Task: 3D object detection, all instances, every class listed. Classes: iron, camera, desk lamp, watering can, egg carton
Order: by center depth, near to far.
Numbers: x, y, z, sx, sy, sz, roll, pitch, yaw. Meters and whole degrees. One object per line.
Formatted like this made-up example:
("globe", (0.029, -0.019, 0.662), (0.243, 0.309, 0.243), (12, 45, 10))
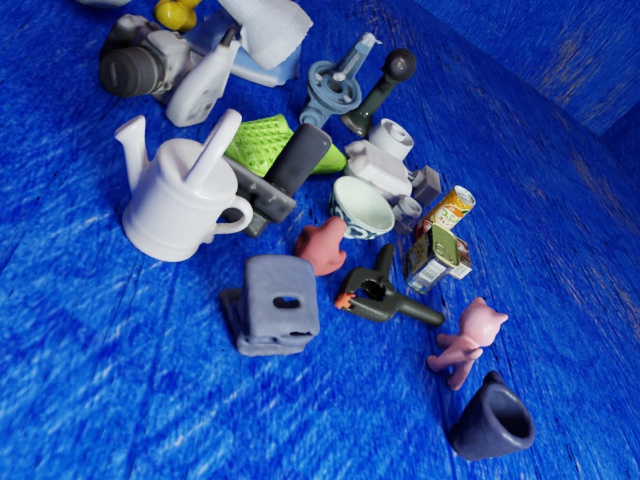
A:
("watering can", (-0.154, -0.074, 0.662), (0.173, 0.193, 0.100), (18, 39, -31))
("camera", (-0.273, -0.276, 0.866), (0.143, 0.100, 0.137), (43, 33, 3))
("desk lamp", (-0.150, -0.347, 0.971), (0.204, 0.213, 0.118), (22, 37, -26))
("egg carton", (0.109, -0.128, 1.112), (0.151, 0.069, 0.107), (24, 36, -24))
("iron", (-0.135, -0.403, 1.120), (0.259, 0.141, 0.118), (4, 48, -44))

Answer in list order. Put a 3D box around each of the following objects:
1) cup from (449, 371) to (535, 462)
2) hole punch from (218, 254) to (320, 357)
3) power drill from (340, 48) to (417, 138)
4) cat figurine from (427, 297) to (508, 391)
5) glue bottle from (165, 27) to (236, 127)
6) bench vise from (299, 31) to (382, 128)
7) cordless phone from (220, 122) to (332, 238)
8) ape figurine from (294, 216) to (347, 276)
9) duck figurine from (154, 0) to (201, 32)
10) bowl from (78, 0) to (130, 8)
("cup", (0.217, 0.240, 0.764), (0.092, 0.094, 0.117), (28, 35, -20))
("hole punch", (-0.050, 0.078, 0.685), (0.109, 0.091, 0.101), (6, 46, -42))
("power drill", (0.137, -0.330, 1.251), (0.076, 0.208, 0.230), (38, 33, -4))
("cat figurine", (0.231, 0.147, 0.866), (0.067, 0.117, 0.128), (40, 32, 0))
("glue bottle", (-0.171, -0.250, 0.872), (0.037, 0.173, 0.078), (45, 33, 8))
("bench vise", (0.037, -0.343, 1.153), (0.122, 0.219, 0.207), (24, 36, -24))
("cordless phone", (-0.079, -0.108, 0.788), (0.148, 0.184, 0.094), (30, 34, -16))
("ape figurine", (0.008, 0.003, 0.832), (0.077, 0.092, 0.076), (48, 33, 11))
("duck figurine", (-0.265, -0.456, 1.100), (0.077, 0.086, 0.105), (42, 33, 3))
("bowl", (-0.391, -0.447, 0.970), (0.168, 0.074, 0.167), (27, 35, -21))
